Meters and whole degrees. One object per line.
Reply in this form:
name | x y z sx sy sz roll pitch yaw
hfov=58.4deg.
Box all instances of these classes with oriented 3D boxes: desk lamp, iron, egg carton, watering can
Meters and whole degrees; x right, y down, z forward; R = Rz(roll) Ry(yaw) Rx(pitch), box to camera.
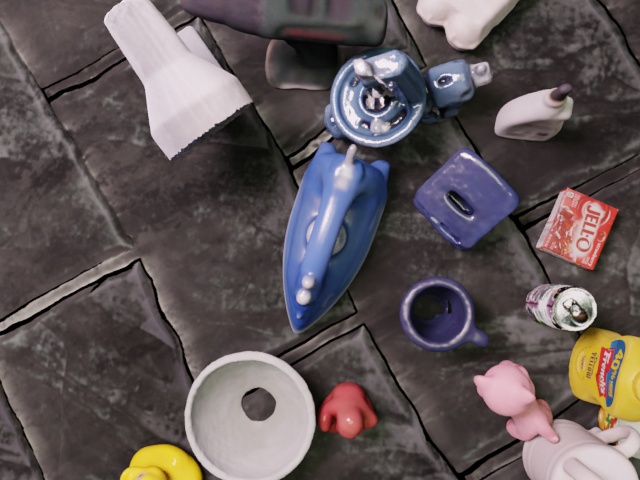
desk lamp | -0.170 -0.192 0.701 0.118 0.213 0.203 -35 86 1
iron | 0.007 0.003 0.721 0.118 0.141 0.258 18 88 4
egg carton | 0.207 -0.332 0.763 0.107 0.069 0.150 42 90 4
watering can | 0.311 0.291 0.667 0.101 0.194 0.173 23 88 4

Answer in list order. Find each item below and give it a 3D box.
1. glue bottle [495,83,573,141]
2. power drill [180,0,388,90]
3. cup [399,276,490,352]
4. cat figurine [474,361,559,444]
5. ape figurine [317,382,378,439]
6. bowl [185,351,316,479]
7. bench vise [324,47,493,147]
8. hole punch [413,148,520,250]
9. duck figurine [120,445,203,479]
glue bottle | 0.271 -0.159 0.700 0.078 0.173 0.037 9 88 3
power drill | -0.035 -0.252 0.701 0.229 0.208 0.076 2 87 3
cup | 0.156 0.098 0.733 0.117 0.095 0.092 29 89 4
cat figurine | 0.246 0.201 0.712 0.067 0.118 0.128 -41 86 0
ape figurine | 0.036 0.226 0.733 0.077 0.092 0.076 16 88 4
bowl | -0.086 0.225 0.748 0.167 0.075 0.167 0 87 3
bench vise | 0.101 -0.195 0.686 0.207 0.220 0.121 -31 86 1
hole punch | 0.186 -0.049 0.740 0.108 0.091 0.101 45 90 4
duck figurine | -0.208 0.316 0.743 0.104 0.086 0.077 20 88 4
